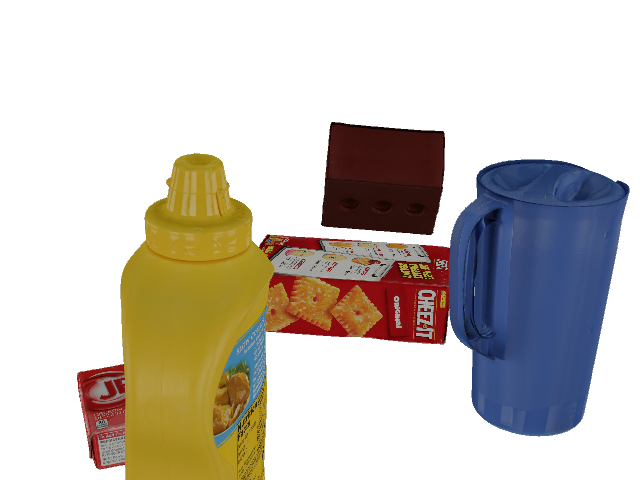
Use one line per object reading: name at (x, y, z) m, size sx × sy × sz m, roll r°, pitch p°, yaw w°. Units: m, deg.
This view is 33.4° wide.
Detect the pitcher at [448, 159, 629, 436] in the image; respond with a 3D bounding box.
pitcher at (0.193, 0.055, 0.983) m, size 0.149 × 0.243 × 0.145 m, roll 5°, pitch 21°, yaw 9°

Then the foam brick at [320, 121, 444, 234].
foam brick at (0.041, -0.041, 0.715) m, size 0.078 × 0.051 × 0.053 m, roll 4°, pitch -38°, yaw -1°

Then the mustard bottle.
mustard bottle at (-0.049, 0.058, 0.435) m, size 0.058 × 0.192 × 0.096 m, roll 8°, pitch 24°, yaw 10°

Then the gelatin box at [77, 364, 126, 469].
gelatin box at (-0.101, 0.101, 0.658) m, size 0.089 × 0.030 × 0.073 m, roll -9°, pitch 25°, yaw -15°

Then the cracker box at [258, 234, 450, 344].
cracker box at (0.030, 0.051, 1.141) m, size 0.214 × 0.072 × 0.164 m, roll 4°, pitch 14°, yaw 7°
